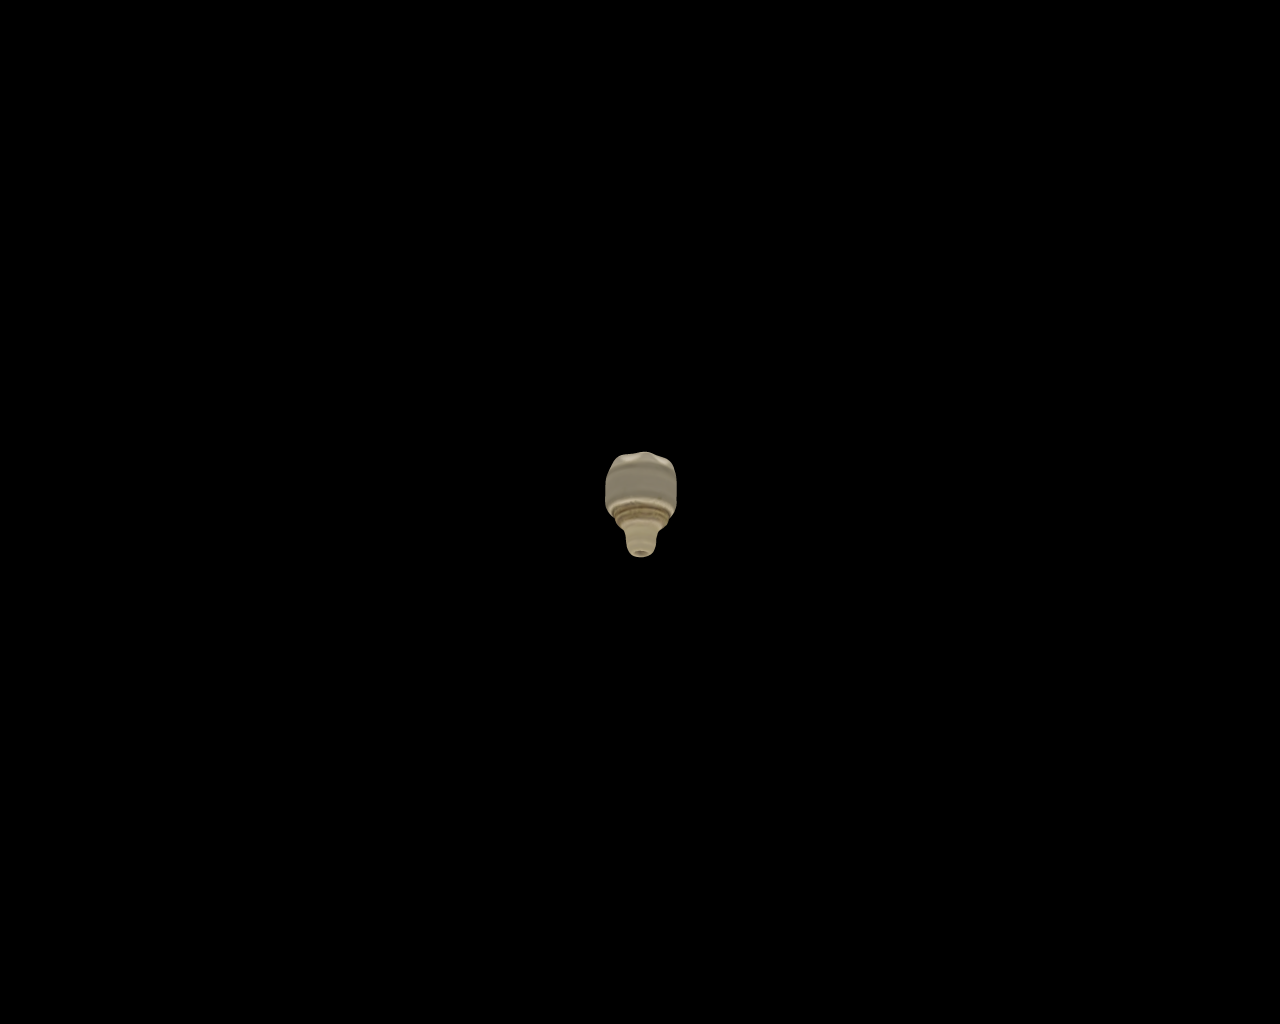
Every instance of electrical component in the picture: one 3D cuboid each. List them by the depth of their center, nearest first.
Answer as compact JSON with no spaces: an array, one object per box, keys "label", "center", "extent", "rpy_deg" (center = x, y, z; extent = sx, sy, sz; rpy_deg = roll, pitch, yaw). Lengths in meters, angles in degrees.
[{"label":"electrical component","center":[0.001,-0.003,0.650],"extent":[0.043,0.062,0.043],"rpy_deg":[0,-23,0]}]
